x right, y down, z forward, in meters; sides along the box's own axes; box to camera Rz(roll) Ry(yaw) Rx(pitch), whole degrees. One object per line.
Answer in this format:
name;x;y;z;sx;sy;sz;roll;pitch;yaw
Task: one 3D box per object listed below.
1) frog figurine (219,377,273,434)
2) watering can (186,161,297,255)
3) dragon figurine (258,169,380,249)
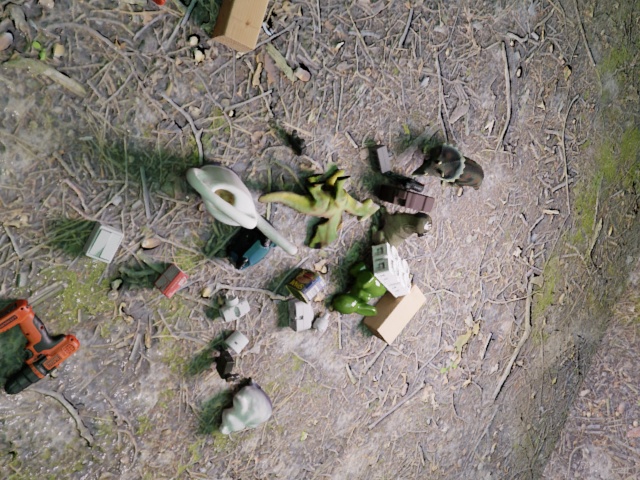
frog figurine;-0.223;0.509;1.516;0.162;0.124;0.134;-40;139;-31
watering can;-0.211;-0.089;1.338;0.103;0.228;0.343;-47;124;9
dragon figurine;0.005;-0.078;1.547;0.413;0.123;0.238;-17;117;-27
